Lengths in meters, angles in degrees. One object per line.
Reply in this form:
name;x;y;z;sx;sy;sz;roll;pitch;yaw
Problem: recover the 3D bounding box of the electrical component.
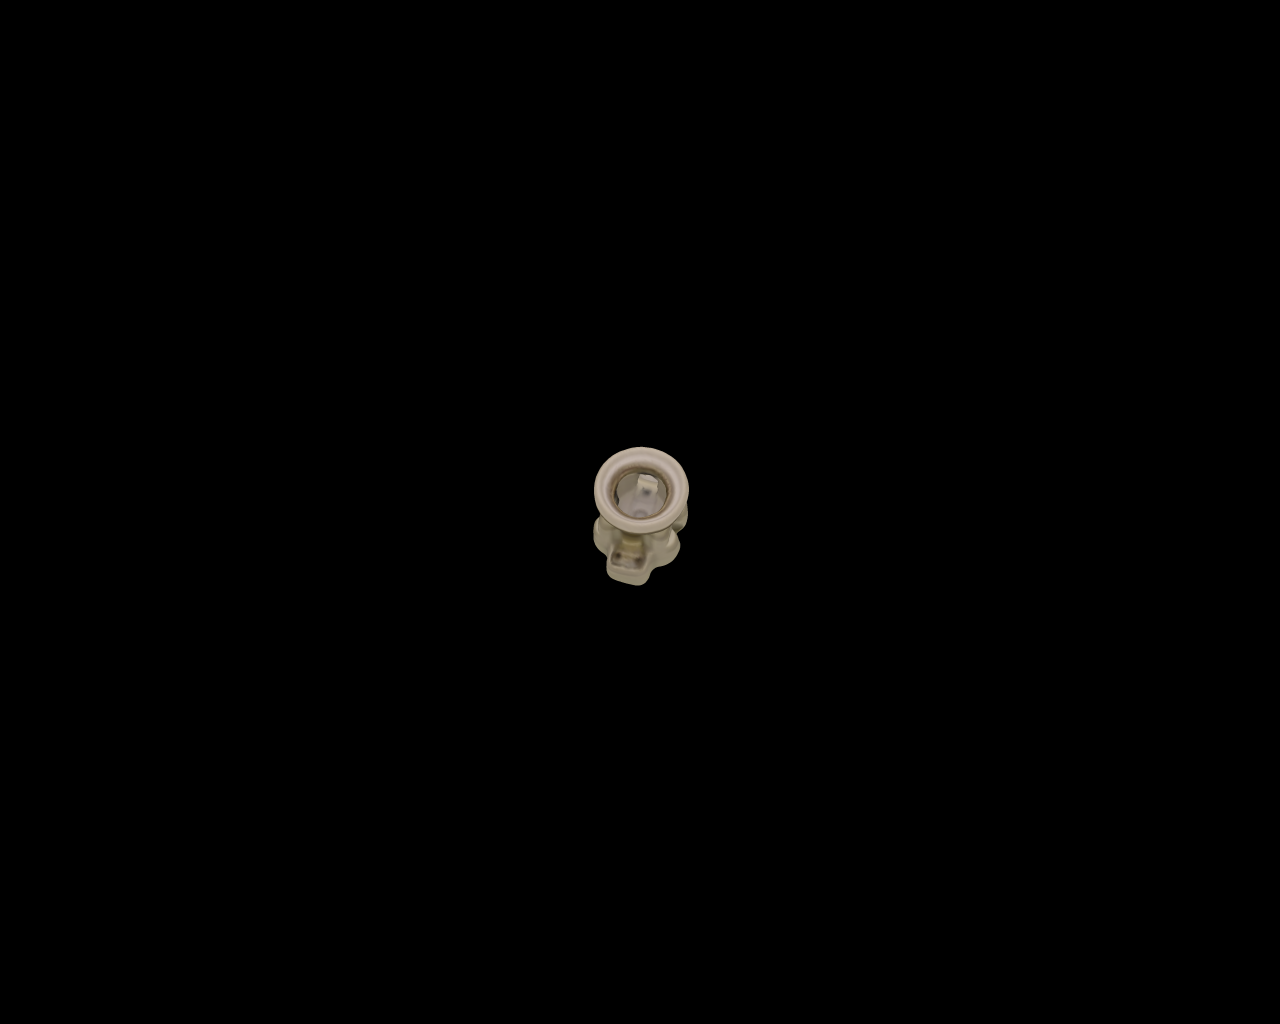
electrical component;0.001;-0.003;0.650;0.058;0.078;0.056;13;-28;7
